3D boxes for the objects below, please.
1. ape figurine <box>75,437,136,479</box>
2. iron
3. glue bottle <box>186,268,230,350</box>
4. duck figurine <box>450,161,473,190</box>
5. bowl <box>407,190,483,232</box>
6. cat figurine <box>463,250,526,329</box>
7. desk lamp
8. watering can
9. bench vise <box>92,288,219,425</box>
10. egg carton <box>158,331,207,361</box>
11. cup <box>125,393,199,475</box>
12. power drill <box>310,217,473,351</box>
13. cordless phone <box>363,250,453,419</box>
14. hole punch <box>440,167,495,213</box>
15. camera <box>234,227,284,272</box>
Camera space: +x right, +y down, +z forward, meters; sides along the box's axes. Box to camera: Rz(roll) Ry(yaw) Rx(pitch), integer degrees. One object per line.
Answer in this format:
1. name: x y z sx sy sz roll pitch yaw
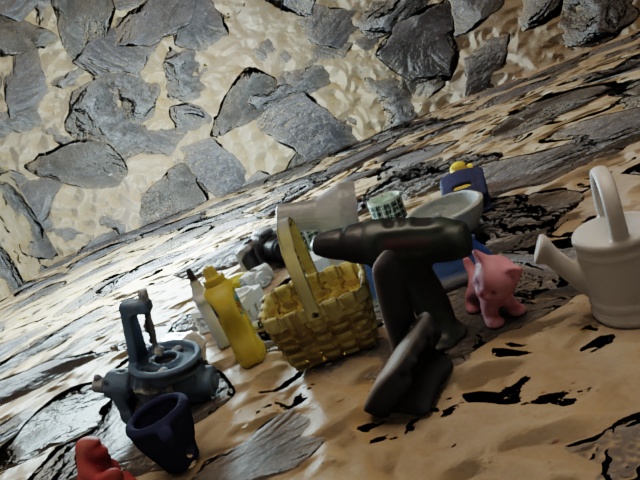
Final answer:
1. ape figurine: -0.314 0.320 0.813 0.076 0.092 0.077 -25 16 -6
2. iron: 0.174 0.018 1.018 0.257 0.141 0.119 -18 17 20
3. glue bottle: -0.228 0.133 1.151 0.037 0.173 0.078 -27 16 -13
4. duck figurine: 0.349 -0.152 1.429 0.105 0.086 0.077 -29 17 -18
5. bowl: 0.267 -0.037 1.191 0.167 0.075 0.167 -21 16 7
6. cat figurine: 0.245 0.058 0.829 0.067 0.118 0.127 -26 16 -7
7. desk lamp: 0.011 0.004 1.161 0.203 0.214 0.118 -21 16 7
8. watering can: 0.357 0.005 0.705 0.173 0.194 0.101 -23 16 2
9. bench vise: -0.299 0.199 0.950 0.207 0.220 0.121 -25 16 -6
10. egg carton: -0.291 0.235 1.101 0.107 0.069 0.151 -10 20 39
11. cup: -0.204 0.278 0.789 0.092 0.095 0.117 -30 17 -21
12. power drill: 0.119 0.060 0.833 0.229 0.209 0.076 -16 17 24
13. cordless phone: 0.089 0.118 0.731 0.094 0.185 0.148 -13 19 32
14. hole punch: 0.331 -0.107 1.299 0.108 0.091 0.101 -17 17 21
15. camera: -0.140 0.023 1.522 0.143 0.101 0.136 -32 18 -27
